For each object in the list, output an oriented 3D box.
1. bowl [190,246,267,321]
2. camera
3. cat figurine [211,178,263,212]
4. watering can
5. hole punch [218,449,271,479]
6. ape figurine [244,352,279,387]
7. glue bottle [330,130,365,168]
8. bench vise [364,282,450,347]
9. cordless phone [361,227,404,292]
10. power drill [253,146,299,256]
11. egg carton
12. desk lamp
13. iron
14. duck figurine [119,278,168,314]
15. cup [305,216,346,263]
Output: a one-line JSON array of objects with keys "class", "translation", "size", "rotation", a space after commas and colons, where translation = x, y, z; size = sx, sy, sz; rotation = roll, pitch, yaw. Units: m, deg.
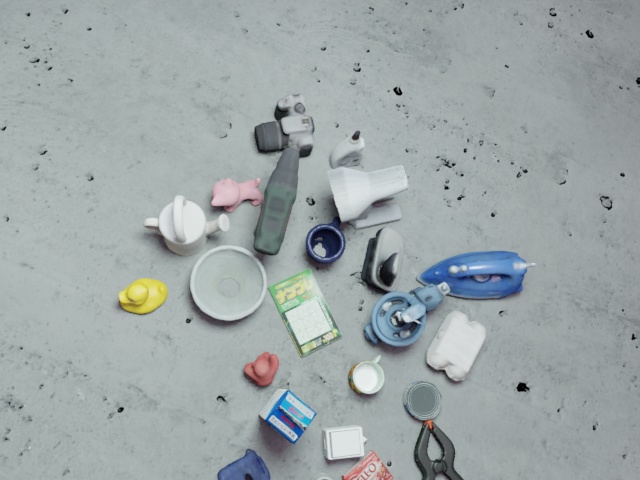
[{"class": "bowl", "translation": [-0.204, 0.100, 1.280], "size": [0.167, 0.074, 0.167], "rotation": [2, 76, -9]}, {"class": "camera", "translation": [-0.089, -0.274, 1.377], "size": [0.137, 0.100, 0.143], "rotation": [-11, 78, -12]}, {"class": "cat figurine", "translation": [-0.193, -0.112, 1.311], "size": [0.128, 0.117, 0.067], "rotation": [-19, 80, -13]}, {"class": "watering can", "translation": [-0.288, -0.037, 1.237], "size": [0.173, 0.194, 0.101], "rotation": [-20, 80, -13]}, {"class": "hole punch", "translation": [-0.152, 0.502, 1.181], "size": [0.101, 0.091, 0.108], "rotation": [-27, 82, -14]}, {"class": "ape figurine", "translation": [-0.125, 0.279, 1.240], "size": [0.078, 0.092, 0.076], "rotation": [0, 76, -9]}, {"class": "glue bottle", "translation": [0.073, -0.219, 1.353], "size": [0.078, 0.173, 0.037], "rotation": [-10, 78, -11]}, {"class": "bench vise", "translation": [0.199, 0.144, 1.261], "size": [0.121, 0.219, 0.208], "rotation": [40, 74, 2]}, {"class": "cordless phone", "translation": [0.163, 0.036, 1.300], "size": [0.094, 0.185, 0.147], "rotation": [11, 75, -6]}, {"class": "power drill", "translation": [-0.098, -0.069, 1.269], "size": [0.075, 0.208, 0.230], "rotation": [13, 75, -6]}, {"class": "egg carton", "translation": [0.317, 0.245, 1.334], "size": [0.107, 0.069, 0.150], "rotation": [31, 73, -1]}, {"class": "desk lamp", "translation": [0.107, -0.104, 1.310], "size": [0.203, 0.213, 0.118], "rotation": [-13, 79, -12]}, {"class": "iron", "translation": [0.370, 0.075, 1.348], "size": [0.258, 0.141, 0.118], "rotation": [-3, 77, -10]}, {"class": "duck figurine", "translation": [-0.385, 0.117, 1.239], "size": [0.105, 0.086, 0.077], "rotation": [-13, 79, -12]}, {"class": "cup", "translation": [0.012, 0.005, 1.329], "size": [0.091, 0.095, 0.118], "rotation": [26, 74, -2]}]
